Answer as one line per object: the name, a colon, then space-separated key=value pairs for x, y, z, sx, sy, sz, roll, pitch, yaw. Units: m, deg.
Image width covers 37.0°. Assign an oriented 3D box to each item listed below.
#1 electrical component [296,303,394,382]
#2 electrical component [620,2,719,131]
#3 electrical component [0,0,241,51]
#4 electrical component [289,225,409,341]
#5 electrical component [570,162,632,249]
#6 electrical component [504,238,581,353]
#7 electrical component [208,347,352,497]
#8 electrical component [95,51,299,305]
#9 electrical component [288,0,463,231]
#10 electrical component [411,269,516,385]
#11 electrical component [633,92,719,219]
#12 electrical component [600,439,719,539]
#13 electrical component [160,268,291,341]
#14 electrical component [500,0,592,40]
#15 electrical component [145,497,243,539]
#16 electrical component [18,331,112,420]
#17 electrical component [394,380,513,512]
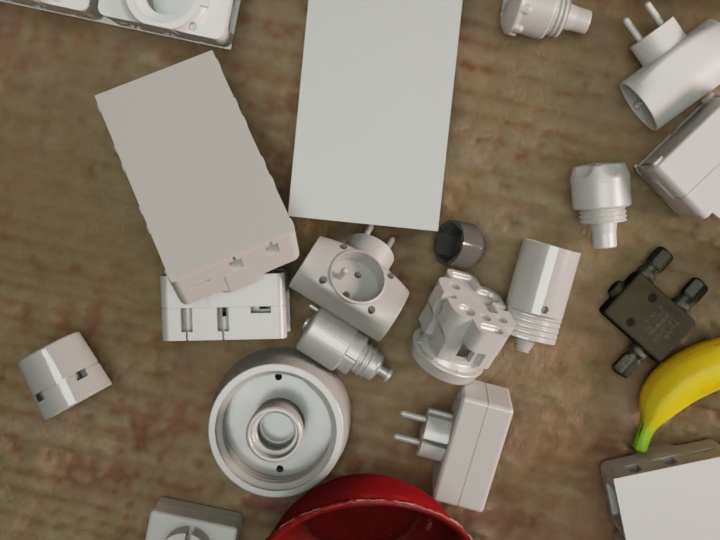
electrical component: x=-0.011 y=0.058 z=0.797 sx=0.078 sy=0.040 sz=0.040 roll=32 pitch=94 yaw=-2
electrical component: x=0.222 y=-0.155 z=0.776 sx=0.077 sy=0.043 sz=0.079 roll=-36 pitch=93 yaw=3
electrical component: x=-0.176 y=-0.231 z=0.767 sx=0.186 sy=0.060 sz=0.105 roll=12 pitch=95 yaw=0
electrical component: x=0.000 y=0.000 z=0.786 sx=0.077 sy=0.044 sz=0.079 roll=32 pitch=59 yaw=-3
electrical component: x=0.177 y=-0.047 z=0.785 sx=0.043 sy=0.043 sz=0.062 roll=-5 pitch=96 yaw=1
electrical component: x=0.130 y=0.021 z=0.790 sx=0.043 sy=0.043 sz=0.081 roll=15 pitch=95 yaw=0
electrical component: x=-0.060 y=0.115 z=0.792 sx=0.108 sy=0.060 sz=0.108 roll=0 pitch=95 yaw=1
electrical component: x=-0.112 y=-0.063 z=0.750 sx=0.089 sy=0.061 sz=0.150 roll=-23 pitch=70 yaw=-7
electrical component: x=0.012 y=-0.127 z=0.772 sx=0.105 sy=0.060 sz=0.186 roll=6 pitch=95 yaw=0
electrical component: x=0.072 y=0.045 z=0.781 sx=0.058 sy=0.078 sz=0.057 roll=14 pitch=120 yaw=-25
electrical component: x=0.257 y=-0.085 z=0.771 sx=0.096 sy=0.061 sz=0.061 roll=-44 pitch=93 yaw=4
electrical component: x=0.282 y=0.177 z=0.792 sx=0.186 sy=0.060 sz=0.105 roll=-12 pitch=94 yaw=2
electrical component: x=-0.098 y=0.020 z=0.790 sx=0.089 sy=0.050 sz=0.055 roll=-1 pitch=94 yaw=1
electrical component: x=0.135 y=-0.187 z=0.775 sx=0.062 sy=0.048 sz=0.048 roll=15 pitch=95 yaw=-7
electrical component: x=-0.127 y=0.206 z=0.792 sx=0.066 sy=0.076 sz=0.047 roll=12 pitch=95 yaw=0
electrical component: x=-0.220 y=0.077 z=0.796 sx=0.055 sy=0.055 sz=0.047 roll=-29 pitch=90 yaw=3
electrical component: x=0.064 y=0.123 z=0.792 sx=0.076 sy=0.047 sz=0.083 roll=15 pitch=104 yaw=0
